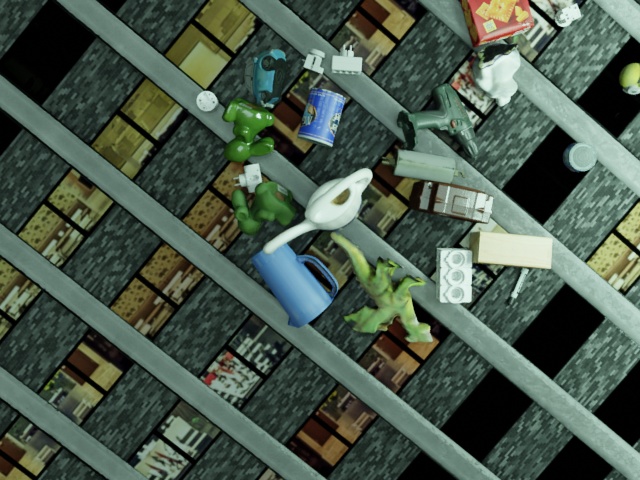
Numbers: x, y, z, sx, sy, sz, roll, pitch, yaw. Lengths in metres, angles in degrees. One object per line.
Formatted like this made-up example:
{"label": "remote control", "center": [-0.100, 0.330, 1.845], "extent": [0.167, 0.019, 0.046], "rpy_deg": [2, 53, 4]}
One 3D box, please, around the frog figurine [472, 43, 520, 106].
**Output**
{"label": "frog figurine", "center": [0.507, -0.468, 1.459], "extent": [0.138, 0.124, 0.156], "rpy_deg": [-41, 131, -6]}

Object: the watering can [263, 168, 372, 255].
{"label": "watering can", "center": [0.004, -0.070, 1.397], "extent": [0.347, 0.223, 0.105], "rpy_deg": [-39, 77, 3]}

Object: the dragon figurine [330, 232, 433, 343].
{"label": "dragon figurine", "center": [0.158, 0.166, 1.478], "extent": [0.410, 0.123, 0.241], "rpy_deg": [29, 101, -2]}
